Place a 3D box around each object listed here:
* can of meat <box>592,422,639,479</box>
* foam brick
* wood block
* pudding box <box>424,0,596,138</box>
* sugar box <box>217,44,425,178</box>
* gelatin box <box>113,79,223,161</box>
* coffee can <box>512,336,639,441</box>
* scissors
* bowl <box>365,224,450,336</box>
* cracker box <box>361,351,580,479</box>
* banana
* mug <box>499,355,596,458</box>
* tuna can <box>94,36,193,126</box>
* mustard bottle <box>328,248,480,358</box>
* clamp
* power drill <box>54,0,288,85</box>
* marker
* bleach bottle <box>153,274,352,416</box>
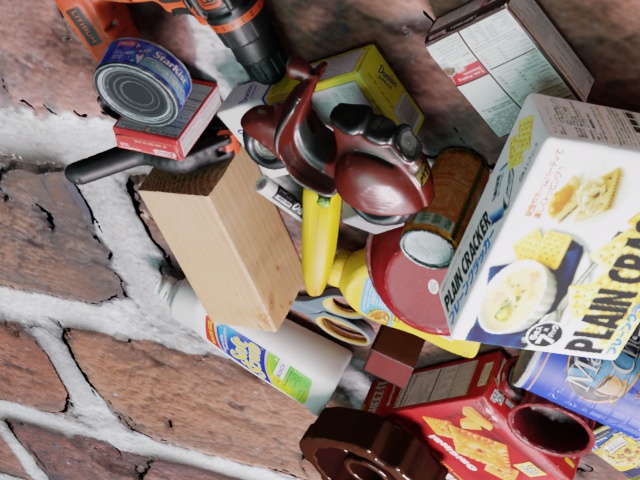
[{"bbox_3d":[0.334,0.206,1.138,0.084,0.057,0.102,36,143,-7],"label":"can of meat"},{"bbox_3d":[0.087,0.112,1.170,0.051,0.078,0.053,23,145,6],"label":"foam brick"},{"bbox_3d":[-0.098,-0.006,1.139,0.091,0.090,0.206,5,138,29],"label":"wood block"},{"bbox_3d":[0.152,-0.142,0.856,0.090,0.039,0.113,-19,125,45],"label":"pudding box"},{"bbox_3d":[-0.002,-0.115,0.983,0.177,0.048,0.093,-6,133,42],"label":"sugar box"},{"bbox_3d":[-0.147,-0.120,1.033,0.073,0.089,0.030,13,142,20],"label":"gelatin box"},{"bbox_3d":[0.273,0.123,1.040,0.140,0.102,0.103,24,144,6],"label":"coffee can"},{"bbox_3d":[-0.025,0.063,1.235,0.202,0.016,0.096,27,142,2],"label":"scissors"},{"bbox_3d":[0.113,0.033,1.026,0.162,0.055,0.162,9,116,18],"label":"bowl"},{"bbox_3d":[0.173,0.222,1.249,0.164,0.072,0.214,44,142,-20],"label":"cracker box"},{"bbox_3d":[-0.002,-0.016,1.046,0.037,0.069,0.198,14,152,7],"label":"banana"},{"bbox_3d":[0.242,0.164,1.126,0.117,0.081,0.093,29,144,-1],"label":"mug"},{"bbox_3d":[-0.162,-0.143,0.975,0.086,0.033,0.086,16,149,9],"label":"tuna can"},{"bbox_3d":[0.085,0.054,1.116,0.192,0.058,0.096,20,141,11],"label":"mustard bottle"},{"bbox_3d":[-0.168,-0.093,1.061,0.172,0.120,0.039,8,147,20],"label":"clamp"},{"bbox_3d":[-0.134,-0.206,0.953,0.188,0.057,0.184,-4,133,33],"label":"power drill"},{"bbox_3d":[-0.020,-0.029,1.091,0.020,0.020,0.121,-10,147,40],"label":"marker"},{"bbox_3d":[-0.089,0.117,1.304,0.251,0.068,0.103,28,144,5],"label":"bleach bottle"}]
